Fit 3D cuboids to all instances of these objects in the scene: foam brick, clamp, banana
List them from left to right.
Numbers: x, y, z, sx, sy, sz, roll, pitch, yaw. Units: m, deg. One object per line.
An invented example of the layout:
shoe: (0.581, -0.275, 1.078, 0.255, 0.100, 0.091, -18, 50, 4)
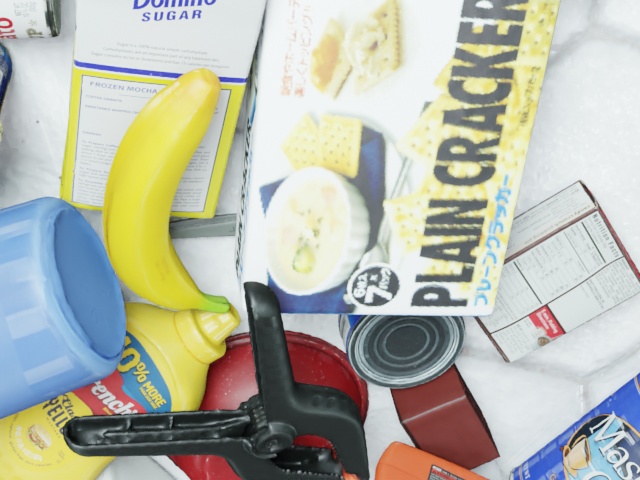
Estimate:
banana: (-0.089, -0.018, 0.600, 0.069, 0.037, 0.198, -16, 144, -16)
clamp: (-0.031, 0.109, 0.674, 0.209, 0.036, 0.165, 28, 120, -37)
foam brick: (0.091, 0.130, 0.787, 0.051, 0.053, 0.078, -26, 127, 8)

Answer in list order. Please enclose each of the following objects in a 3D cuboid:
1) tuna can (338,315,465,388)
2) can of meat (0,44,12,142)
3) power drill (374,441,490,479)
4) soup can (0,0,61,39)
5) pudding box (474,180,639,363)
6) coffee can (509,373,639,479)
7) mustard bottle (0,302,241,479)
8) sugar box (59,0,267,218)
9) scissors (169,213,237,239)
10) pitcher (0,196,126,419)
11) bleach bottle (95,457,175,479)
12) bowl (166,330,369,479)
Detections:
tuna can: (0.057, 0.063, 0.744, 0.086, 0.034, 0.086, -5, 126, -7)
can of meat: (-0.210, -0.060, 0.575, 0.057, 0.084, 0.102, 30, 115, -24)
power drill: (0.049, 0.229, 0.806, 0.184, 0.057, 0.188, 22, 136, -1)
soup can: (-0.186, -0.135, 0.538, 0.102, 0.068, 0.068, -3, 125, -9)
pudding box: (0.153, 0.024, 0.733, 0.113, 0.039, 0.090, -32, 124, 10)
coffee can: (0.231, 0.177, 0.815, 0.102, 0.103, 0.140, 35, 112, -29)
mustard bottle: (-0.134, 0.097, 0.708, 0.192, 0.058, 0.096, -33, 89, 11)
sugar box: (-0.089, -0.086, 0.581, 0.093, 0.048, 0.176, 4, 137, -15)
scissors: (-0.005, 0.001, 0.699, 0.202, 0.016, 0.096, -17, 123, 2)
pitcher: (-0.239, 0.064, 0.625, 0.243, 0.149, 0.145, -18, 116, 9)
bleach bottle: (-0.224, 0.245, 0.805, 0.251, 0.068, 0.102, -33, 120, 15)
bowl: (-0.039, 0.143, 0.771, 0.162, 0.055, 0.162, -5, 125, -7)
